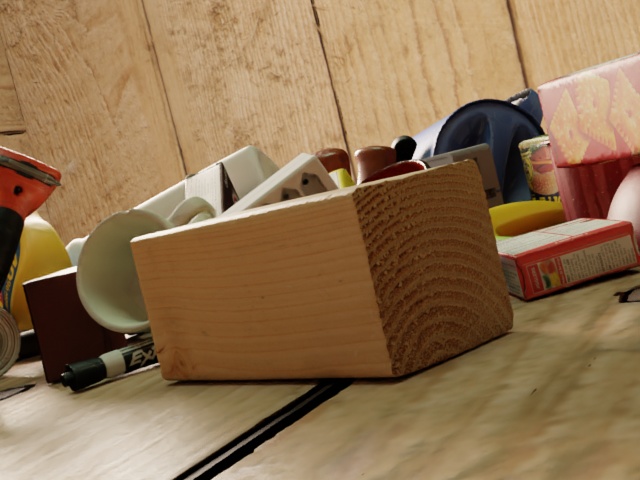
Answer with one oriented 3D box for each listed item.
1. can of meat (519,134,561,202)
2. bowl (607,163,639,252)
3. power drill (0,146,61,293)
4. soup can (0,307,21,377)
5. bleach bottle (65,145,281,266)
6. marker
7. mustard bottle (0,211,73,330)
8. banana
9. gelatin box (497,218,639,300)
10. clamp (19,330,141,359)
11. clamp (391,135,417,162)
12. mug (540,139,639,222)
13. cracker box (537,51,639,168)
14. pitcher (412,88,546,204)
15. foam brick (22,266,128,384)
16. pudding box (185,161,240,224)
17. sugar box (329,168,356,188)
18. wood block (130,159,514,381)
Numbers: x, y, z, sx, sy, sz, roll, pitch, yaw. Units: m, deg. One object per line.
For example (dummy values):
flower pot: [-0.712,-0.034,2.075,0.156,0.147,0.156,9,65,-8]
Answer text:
can of meat: [0.228,-0.058,0.976,0.057,0.084,0.102,-15,4,-12]
bowl: [0.254,-0.032,0.692,0.162,0.055,0.162,-14,3,1]
power drill: [-0.259,0.034,0.796,0.057,0.187,0.185,22,-20,-24]
soup can: [-0.308,0.089,0.919,0.068,0.068,0.102,-17,5,-38]
bleach bottle: [-0.146,0.004,0.984,0.251,0.068,0.102,-26,-27,12]
marker: [-0.121,0.078,0.733,0.120,0.020,0.020,-17,4,-34]
mustard bottle: [-0.260,0.024,0.942,0.058,0.096,0.192,-1,28,-38]
banana: [0.150,-0.004,0.860,0.070,0.037,0.197,6,13,25]
gelatin box: [0.145,0.011,0.656,0.073,0.030,0.089,-16,4,-5]
clamp: [-0.161,0.064,0.974,0.210,0.036,0.164,-16,2,43]
clamp: [0.067,-0.040,1.128,0.039,0.120,0.172,7,-8,-21]
mug: [0.242,-0.053,0.849,0.117,0.081,0.093,-14,3,12]
cracker box: [0.261,-0.099,0.683,0.164,0.072,0.214,-15,5,-12]
pitcher: [0.148,-0.075,1.170,0.149,0.145,0.243,-7,-2,-17]
foam brick: [-0.180,0.060,0.791,0.051,0.078,0.053,-12,4,6]
pudding box: [-0.076,0.002,0.866,0.039,0.090,0.113,-20,31,3]
sugar box: [-0.006,0.001,0.842,0.093,0.048,0.176,-34,17,9]
wood block: [-0.007,0.022,0.587,0.090,0.091,0.207,-16,4,-39]
